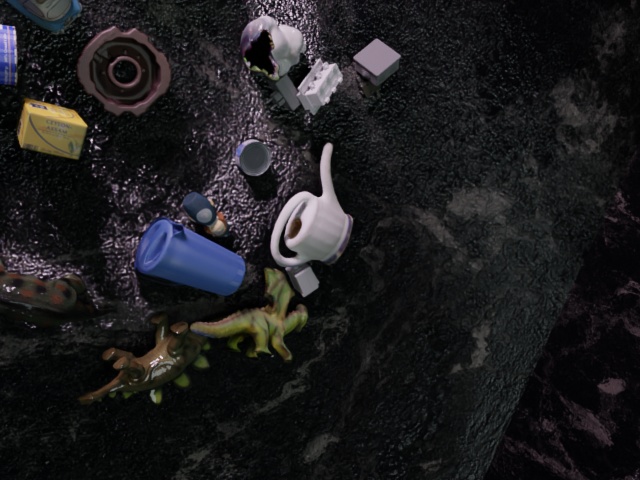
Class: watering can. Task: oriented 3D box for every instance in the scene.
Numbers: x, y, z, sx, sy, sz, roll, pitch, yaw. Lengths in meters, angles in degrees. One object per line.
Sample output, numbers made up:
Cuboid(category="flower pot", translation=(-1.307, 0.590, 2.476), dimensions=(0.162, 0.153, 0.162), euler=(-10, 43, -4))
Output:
Cuboid(category="watering can", translation=(0.004, -0.070, 1.389), dimensions=(0.222, 0.105, 0.347), euler=(27, 94, -39))

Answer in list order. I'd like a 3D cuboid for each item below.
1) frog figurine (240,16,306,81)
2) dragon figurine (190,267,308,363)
Cuboid(category="frog figurine", translation=(-0.106, -0.448, 1.183), dimensions=(0.135, 0.122, 0.163), euler=(61, 36, -26))
Cuboid(category="dragon figurine", translation=(-0.158, 0.190, 1.381), dimensions=(0.404, 0.122, 0.247), euler=(38, 56, -46))
